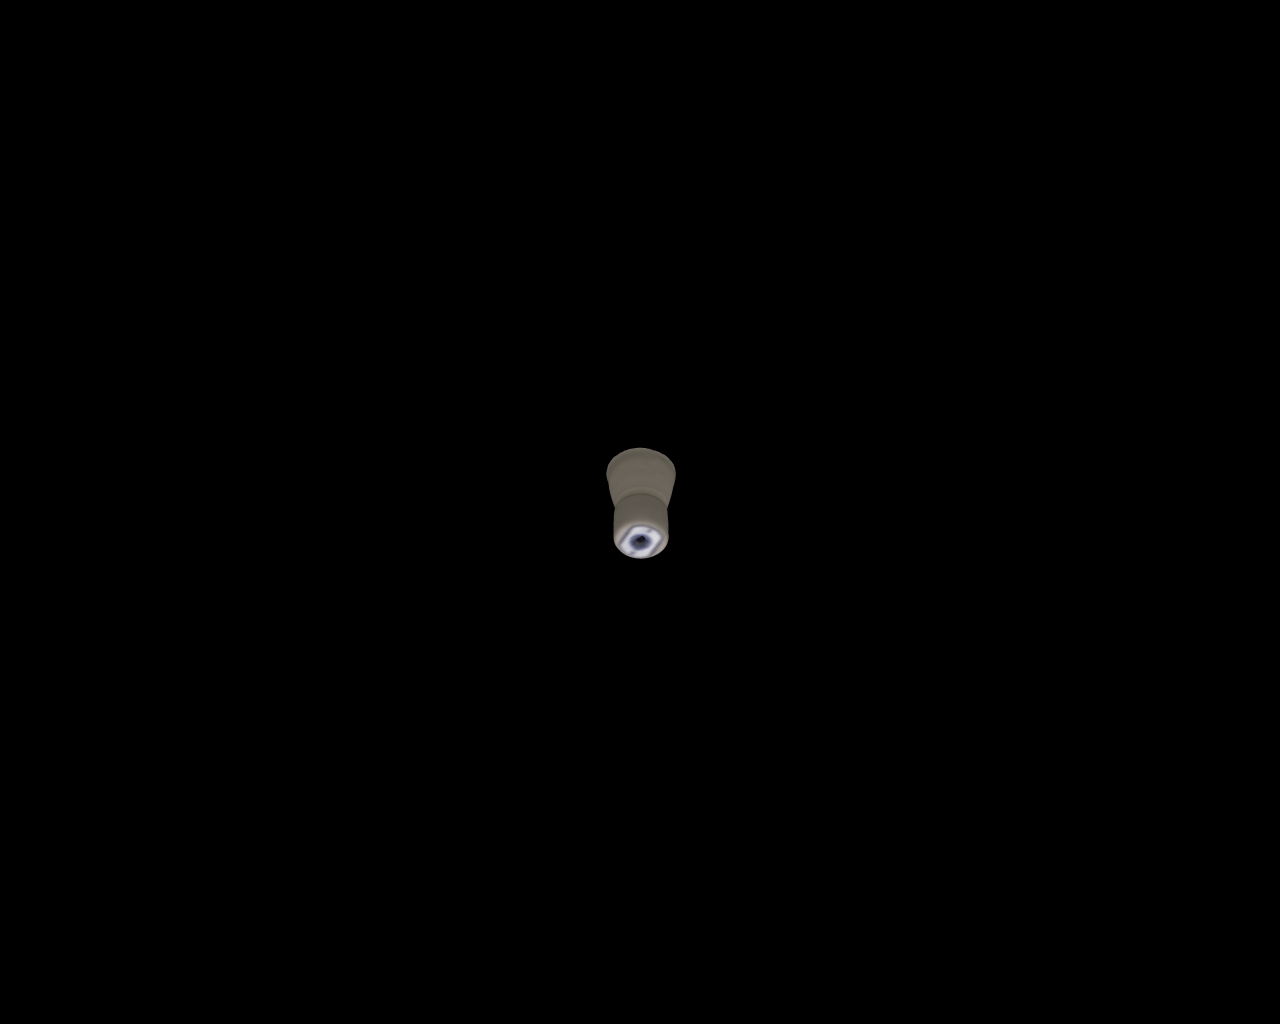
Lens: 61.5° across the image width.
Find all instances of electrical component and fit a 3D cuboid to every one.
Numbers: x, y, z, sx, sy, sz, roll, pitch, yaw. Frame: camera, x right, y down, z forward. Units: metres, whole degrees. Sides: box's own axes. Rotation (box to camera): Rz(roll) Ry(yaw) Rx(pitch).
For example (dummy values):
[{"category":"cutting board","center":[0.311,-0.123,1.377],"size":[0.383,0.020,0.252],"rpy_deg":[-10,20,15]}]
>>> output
[{"category":"electrical component","center":[0.001,-0.003,0.650],"size":[0.044,0.044,0.065],"rpy_deg":[0,43,0]}]
